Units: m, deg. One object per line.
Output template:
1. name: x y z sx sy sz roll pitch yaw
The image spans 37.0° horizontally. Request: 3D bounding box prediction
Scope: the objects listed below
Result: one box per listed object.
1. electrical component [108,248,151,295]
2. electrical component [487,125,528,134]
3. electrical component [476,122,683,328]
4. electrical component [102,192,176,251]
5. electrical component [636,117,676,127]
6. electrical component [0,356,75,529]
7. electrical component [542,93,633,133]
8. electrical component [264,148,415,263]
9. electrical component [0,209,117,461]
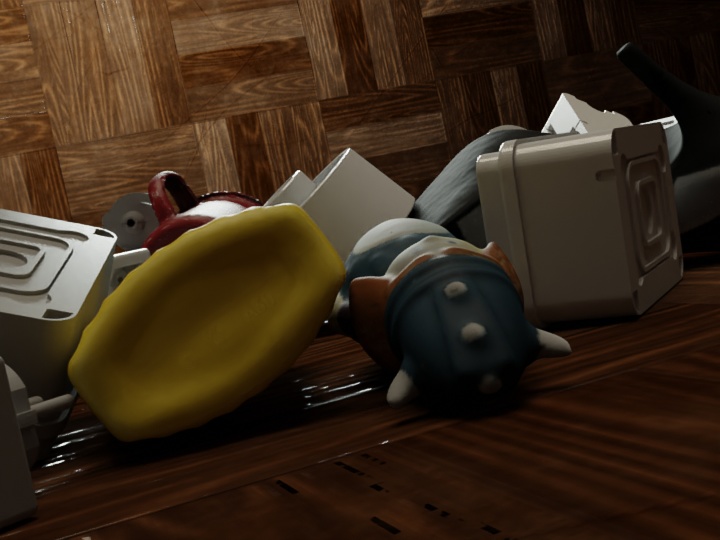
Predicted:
1. electrical component: -0.156 0.028 0.610 0.077 0.065 0.047 -10 4 26
2. electrical component: 0.086 -0.055 0.655 0.048 0.048 0.062 -14 -20 -26
3. electrical component: 0.100 -0.023 0.474 0.057 0.078 0.113 -7 6 27
4. electrical component: -0.158 -0.034 0.772 0.043 0.043 0.081 -12 3 -2
5. electrical component: 0.182 -0.053 0.721 0.063 0.078 0.121 17 -5 -17
6. electrical component: -0.124 0.050 0.328 0.083 0.047 0.076 -9 5 42
7. electrical component: 0.141 -0.059 0.655 0.050 0.055 0.089 18 28 -17
8. electrical component: -0.027 -0.023 0.619 0.108 0.060 0.108 -46 8 8
9. electrical component: -0.143 0.020 0.419 0.078 0.057 0.113 11 18 -7
